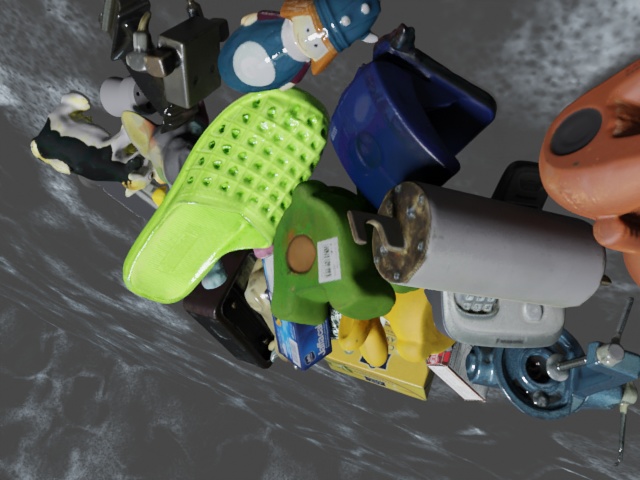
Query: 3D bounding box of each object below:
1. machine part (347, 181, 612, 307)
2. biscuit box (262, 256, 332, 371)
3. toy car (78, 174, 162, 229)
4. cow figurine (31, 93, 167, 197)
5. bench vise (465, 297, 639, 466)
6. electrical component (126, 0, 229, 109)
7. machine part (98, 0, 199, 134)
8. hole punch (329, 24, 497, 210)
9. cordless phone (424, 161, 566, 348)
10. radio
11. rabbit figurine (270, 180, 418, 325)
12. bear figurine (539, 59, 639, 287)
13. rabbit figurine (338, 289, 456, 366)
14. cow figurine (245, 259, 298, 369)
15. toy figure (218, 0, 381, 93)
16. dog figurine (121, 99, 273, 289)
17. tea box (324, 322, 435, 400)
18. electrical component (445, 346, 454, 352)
[{"bbox_3d":[0.130,0.006,0.413,0.243,0.079,0.079,9,159,-22],"label":"machine part"},{"bbox_3d":[-0.031,0.087,0.761,0.059,0.063,0.202,28,135,43],"label":"biscuit box"},{"bbox_3d":[-0.274,-0.073,0.801,0.074,0.056,0.201,-14,135,43],"label":"toy car"},{"bbox_3d":[-0.275,-0.107,0.694,0.167,0.098,0.068,29,147,-7],"label":"cow figurine"},{"bbox_3d":[0.304,0.162,0.640,0.224,0.129,0.240,22,157,3],"label":"bench vise"},{"bbox_3d":[-0.116,-0.163,0.462,0.045,0.102,0.078,24,143,14],"label":"electrical component"},{"bbox_3d":[-0.166,-0.172,0.510,0.084,0.039,0.138,-26,96,52],"label":"machine part"},{"bbox_3d":[0.064,-0.086,0.447,0.116,0.092,0.142,32,156,-3],"label":"hole punch"},{"bbox_3d":[0.191,0.012,0.513,0.146,0.089,0.184,6,121,-19],"label":"cordless phone"},{"bbox_3d":[-0.129,0.118,0.922,0.073,0.131,0.229,11,149,31],"label":"radio"},{"bbox_3d":[0.037,0.008,0.540,0.121,0.159,0.170,-27,157,38],"label":"rabbit figurine"},{"bbox_3d":[0.247,-0.023,0.363,0.195,0.120,0.132,35,148,-19],"label":"bear figurine"},{"bbox_3d":[0.091,0.077,0.669,0.173,0.162,0.121,24,171,47],"label":"rabbit figurine"},{"bbox_3d":[-0.054,0.120,0.867,0.086,0.127,0.194,9,146,37],"label":"cow figurine"},{"bbox_3d":[-0.019,-0.157,0.428,0.155,0.058,0.064,-6,154,44],"label":"toy figure"},{"bbox_3d":[-0.139,-0.069,0.631,0.219,0.108,0.192,66,175,-24],"label":"dog figurine"},{"bbox_3d":[0.102,0.179,0.866,0.170,0.098,0.068,12,151,22],"label":"tea box"},{"bbox_3d":[0.168,0.096,0.700,0.063,0.094,0.021,-23,167,20],"label":"electrical component"}]
